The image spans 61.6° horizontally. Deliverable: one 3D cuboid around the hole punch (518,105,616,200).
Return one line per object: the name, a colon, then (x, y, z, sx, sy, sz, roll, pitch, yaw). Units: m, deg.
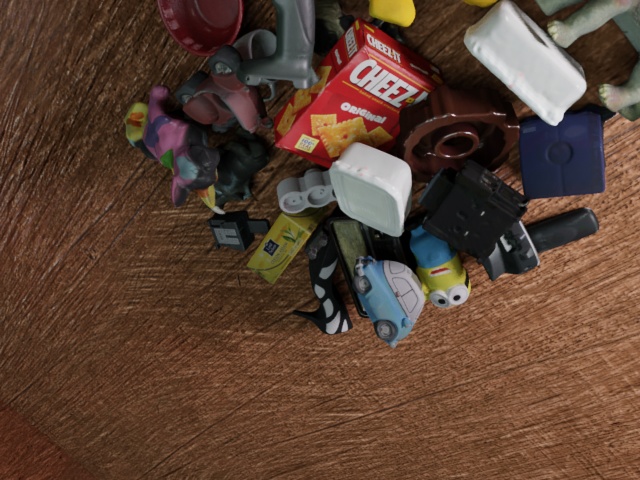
hole punch: (0.341, -0.119, 0.757, 0.142, 0.092, 0.115, -4, 118, 32)

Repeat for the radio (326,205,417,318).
radio: (0.110, 0.035, 0.988, 0.131, 0.073, 0.229, -5, 122, 29)

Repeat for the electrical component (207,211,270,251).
electrical component: (-0.165, -0.018, 1.102, 0.119, 0.048, 0.074, 6, 127, 24)

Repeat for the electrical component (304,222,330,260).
electrical component: (-0.002, -0.003, 0.999, 0.021, 0.094, 0.063, 35, 115, -11)

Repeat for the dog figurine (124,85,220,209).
dog figurine: (-0.253, -0.148, 0.941, 0.192, 0.108, 0.219, -26, 72, 37)

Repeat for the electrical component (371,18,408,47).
electrical component: (0.079, -0.277, 0.784, 0.102, 0.078, 0.045, -40, 74, 34)

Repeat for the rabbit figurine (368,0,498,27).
rabbit figurine: (0.153, -0.354, 0.680, 0.173, 0.122, 0.162, 12, 120, 1)

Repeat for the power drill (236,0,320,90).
power drill: (-0.060, -0.302, 0.673, 0.232, 0.086, 0.207, 3, 120, -14)

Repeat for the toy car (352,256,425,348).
toy car: (0.124, 0.092, 0.920, 0.103, 0.109, 0.161, -24, 99, 12)

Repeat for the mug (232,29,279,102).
mug: (-0.116, -0.278, 0.874, 0.107, 0.081, 0.109, 2, 130, 38)

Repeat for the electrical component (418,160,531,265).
electrical component: (0.214, -0.046, 0.780, 0.134, 0.058, 0.114, 33, 126, 7)

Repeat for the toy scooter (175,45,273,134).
toy scooter: (-0.144, -0.215, 0.845, 0.135, 0.075, 0.184, 47, 149, -22)

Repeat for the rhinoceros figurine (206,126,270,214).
rhinoceros figurine: (-0.165, -0.126, 1.013, 0.112, 0.073, 0.190, 36, 130, -17)

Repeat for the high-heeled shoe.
high-heeled shoe: (0.040, 0.087, 1.075, 0.145, 0.086, 0.248, 13, 119, -21)

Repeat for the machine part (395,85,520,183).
machine part: (0.194, -0.147, 0.775, 0.179, 0.056, 0.179, -2, 152, -1)

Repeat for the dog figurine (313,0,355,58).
dog figurine: (0.007, -0.369, 0.743, 0.190, 0.121, 0.172, 41, 136, -25)

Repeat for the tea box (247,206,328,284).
tea box: (-0.064, -0.005, 1.029, 0.068, 0.098, 0.169, 35, 130, -2)

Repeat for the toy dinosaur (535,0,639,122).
toy dinosaur: (0.390, -0.258, 0.618, 0.404, 0.131, 0.192, 41, 131, -15)

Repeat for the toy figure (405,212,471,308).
toy figure: (0.210, 0.034, 0.937, 0.082, 0.089, 0.180, -11, 110, 47)

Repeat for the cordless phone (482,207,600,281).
cordless phone: (0.329, -0.027, 0.848, 0.184, 0.089, 0.146, -24, 110, 25)
